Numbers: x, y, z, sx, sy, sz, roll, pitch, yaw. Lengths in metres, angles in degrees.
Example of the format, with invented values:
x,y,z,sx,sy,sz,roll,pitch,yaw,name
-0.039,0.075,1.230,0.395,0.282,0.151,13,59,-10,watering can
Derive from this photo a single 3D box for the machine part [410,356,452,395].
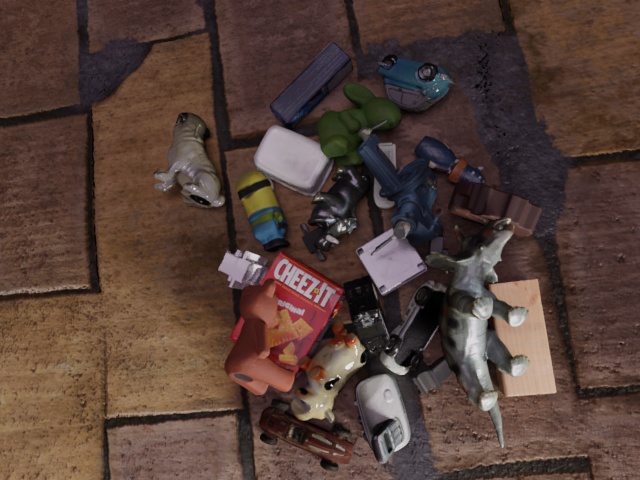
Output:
x,y,z,sx,sy,sz,roll,pitch,yaw,name
0.242,0.245,1.054,0.139,0.084,0.039,-34,32,-5,machine part

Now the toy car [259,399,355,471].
x,y,z,sx,sy,sz,roll,pitch,yaw,name
-0.031,0.397,1.092,0.202,0.053,0.089,20,84,14,toy car

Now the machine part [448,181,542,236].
x,y,z,sx,sy,sz,roll,pitch,yaw,name
0.331,-0.056,1.029,0.179,0.179,0.056,19,89,13,machine part

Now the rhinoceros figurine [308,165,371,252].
x,y,z,sx,sy,sz,roll,pitch,yaw,name
0.037,-0.066,1.126,0.112,0.073,0.190,33,74,-5,rhinoceros figurine

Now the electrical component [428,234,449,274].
x,y,z,sx,sy,sz,roll,pitch,yaw,name
0.239,0.025,1.072,0.045,0.102,0.078,7,93,8,electrical component

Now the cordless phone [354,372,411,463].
x,y,z,sx,sy,sz,roll,pitch,yaw,name
0.106,0.333,1.006,0.089,0.184,0.146,-18,79,12,cordless phone

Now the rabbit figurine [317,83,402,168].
x,y,z,sx,sy,sz,roll,pitch,yaw,name
0.091,-0.245,1.129,0.170,0.121,0.159,-21,57,22,rabbit figurine

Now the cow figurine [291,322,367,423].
x,y,z,sx,sy,sz,roll,pitch,yaw,name
0.017,0.276,1.073,0.195,0.127,0.086,-46,33,-14,cow figurine

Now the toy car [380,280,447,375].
x,y,z,sx,sy,sz,roll,pitch,yaw,name
0.195,0.174,1.071,0.073,0.056,0.201,33,88,-13,toy car

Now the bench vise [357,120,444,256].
x,y,z,sx,sy,sz,roll,pitch,yaw,name
0.146,-0.108,1.038,0.240,0.129,0.224,50,50,-13,bench vise

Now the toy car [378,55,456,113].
x,y,z,sx,sy,sz,roll,pitch,yaw,name
0.194,-0.321,1.128,0.162,0.109,0.102,20,104,22,toy car

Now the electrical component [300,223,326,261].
x,y,z,sx,sy,sz,roll,pitch,yaw,name
-0.002,-0.003,1.157,0.063,0.021,0.094,-30,77,5,electrical component

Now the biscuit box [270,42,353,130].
x,y,z,sx,sy,sz,roll,pitch,yaw,name
-0.020,-0.338,1.190,0.202,0.059,0.063,-44,78,2,biscuit box

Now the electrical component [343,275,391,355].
x,y,z,sx,sy,sz,roll,pitch,yaw,name
0.093,0.140,1.062,0.058,0.134,0.114,-17,122,6,electrical component

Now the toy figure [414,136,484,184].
x,y,z,sx,sy,sz,roll,pitch,yaw,name
0.269,-0.157,1.111,0.154,0.058,0.064,37,96,9,toy figure

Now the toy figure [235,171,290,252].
x,y,z,sx,sy,sz,roll,pitch,yaw,name
-0.122,-0.065,1.155,0.082,0.089,0.180,-20,76,2,toy figure

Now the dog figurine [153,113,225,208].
x,y,z,sx,sy,sz,roll,pitch,yaw,name
-0.268,-0.181,1.204,0.172,0.121,0.190,29,68,-19,dog figurine

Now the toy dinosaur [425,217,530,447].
x,y,z,sx,sy,sz,roll,pitch,yaw,name
0.271,0.161,0.969,0.131,0.192,0.404,-7,110,-16,toy dinosaur

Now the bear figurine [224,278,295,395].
x,y,z,sx,sy,sz,roll,pitch,yaw,name
-0.113,0.184,1.044,0.120,0.131,0.196,-24,40,39,bear figurine
